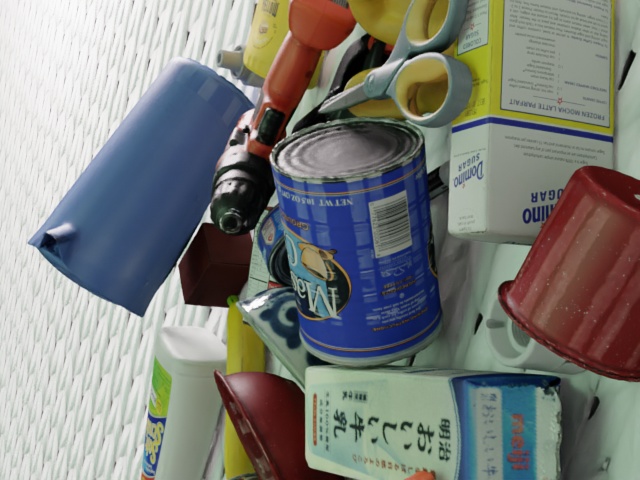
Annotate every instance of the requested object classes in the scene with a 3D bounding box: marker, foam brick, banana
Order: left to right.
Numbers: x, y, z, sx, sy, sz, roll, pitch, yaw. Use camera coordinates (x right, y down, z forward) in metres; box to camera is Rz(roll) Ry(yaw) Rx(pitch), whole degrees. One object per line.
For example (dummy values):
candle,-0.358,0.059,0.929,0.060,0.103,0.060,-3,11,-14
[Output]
foam brick,-0.104,0.026,1.072,0.078,0.052,0.051,-53,40,44
banana,-0.071,0.142,1.011,0.070,0.037,0.198,108,163,-73
marker,0.070,-0.033,0.790,0.121,0.020,0.020,-33,56,57

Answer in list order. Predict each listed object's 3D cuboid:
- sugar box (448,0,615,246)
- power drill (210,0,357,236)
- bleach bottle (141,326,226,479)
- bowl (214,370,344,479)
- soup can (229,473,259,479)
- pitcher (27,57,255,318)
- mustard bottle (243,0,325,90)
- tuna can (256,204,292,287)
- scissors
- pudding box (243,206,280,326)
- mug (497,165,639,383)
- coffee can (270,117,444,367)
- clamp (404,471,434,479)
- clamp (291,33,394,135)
sugar box,0.124,-0.085,0.620,0.048,0.093,0.176,-4,81,64
power drill,-0.033,-0.110,0.850,0.184,0.057,0.188,-84,20,-60
bleach bottle,-0.151,0.222,1.114,0.103,0.068,0.251,38,121,60
bowl,-0.026,0.165,0.852,0.162,0.055,0.162,58,166,22
soup can,-0.053,0.261,0.914,0.102,0.068,0.069,60,136,47
pitcher,-0.163,-0.051,1.060,0.243,0.145,0.149,-56,17,-7
mustard bottle,-0.015,-0.237,0.951,0.096,0.058,0.192,41,120,56
tuna can,-0.006,0.001,0.857,0.086,0.086,0.034,-61,37,36
scissors,0.044,-0.117,0.675,0.202,0.016,0.096,-150,68,-65
pudding box,-0.030,0.029,0.948,0.090,0.039,0.113,12,94,62
mug,0.161,0.020,0.550,0.117,0.093,0.082,35,114,25
coffee can,0.027,0.000,0.726,0.103,0.102,0.140,-138,34,-57
clamp,0.069,0.233,0.654,0.165,0.036,0.210,12,121,64
clamp,0.022,-0.095,0.873,0.172,0.039,0.120,125,141,-48
